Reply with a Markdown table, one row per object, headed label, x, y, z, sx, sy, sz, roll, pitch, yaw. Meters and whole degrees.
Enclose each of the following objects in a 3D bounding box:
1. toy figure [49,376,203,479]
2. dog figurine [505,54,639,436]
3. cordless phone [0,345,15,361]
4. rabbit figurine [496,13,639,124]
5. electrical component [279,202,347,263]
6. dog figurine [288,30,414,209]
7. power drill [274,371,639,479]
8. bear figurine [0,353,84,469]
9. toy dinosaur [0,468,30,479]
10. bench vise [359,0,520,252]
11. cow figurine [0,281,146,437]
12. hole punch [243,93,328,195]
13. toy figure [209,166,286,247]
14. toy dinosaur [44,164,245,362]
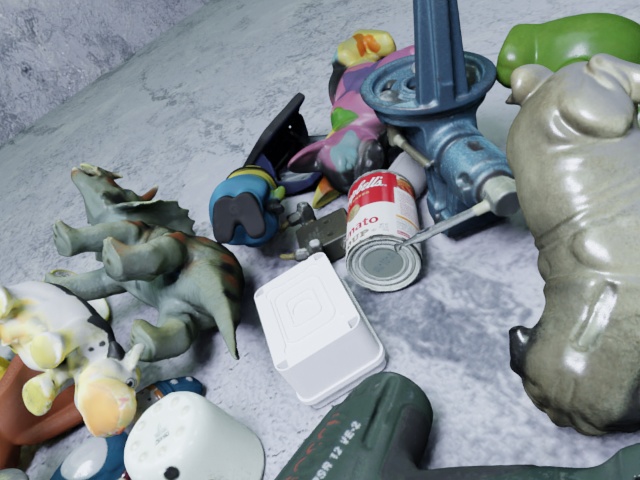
| label | x | y | z | sx | sy | sz | roll | pitch | yaw |
| --- | --- | --- | --- | --- | --- | --- | --- | --- | --- |
| toy figure | -0.164 | 0.175 | 0.463 | 0.064 | 0.057 | 0.154 | 37 | 66 | 14 |
| dog figurine | 0.151 | -0.004 | 0.327 | 0.172 | 0.121 | 0.190 | 36 | 72 | 19 |
| cordless phone | -0.477 | 0.123 | 0.663 | 0.089 | 0.184 | 0.147 | -16 | 37 | 31 |
| rabbit figurine | 0.234 | -0.096 | 0.464 | 0.159 | 0.121 | 0.170 | 5 | 66 | 33 |
| electrical component | -0.001 | -0.003 | 0.564 | 0.078 | 0.045 | 0.102 | -25 | 34 | 13 |
| dog figurine | 0.039 | -0.143 | 0.650 | 0.219 | 0.108 | 0.192 | -45 | 50 | -13 |
| power drill | 0.053 | 0.158 | 0.257 | 0.207 | 0.085 | 0.232 | -12 | 20 | 30 |
| bear figurine | -0.312 | 0.166 | 0.528 | 0.120 | 0.131 | 0.196 | 35 | 62 | 25 |
| toy dinosaur | -0.273 | 0.260 | 0.327 | 0.198 | 0.105 | 0.472 | -39 | 46 | 34 |
| bench vise | 0.100 | -0.127 | 0.451 | 0.129 | 0.240 | 0.224 | -11 | 38 | 5 |
| cow figurine | -0.204 | 0.096 | 0.453 | 0.167 | 0.098 | 0.068 | 33 | 105 | 16 |
| hole punch | -0.039 | -0.114 | 0.718 | 0.116 | 0.092 | 0.142 | -37 | 19 | 56 |
| toy figure | -0.079 | -0.039 | 0.600 | 0.180 | 0.082 | 0.089 | -103 | 30 | -85 |
| toy dinosaur | -0.161 | 0.031 | 0.583 | 0.405 | 0.131 | 0.192 | 24 | 27 | 35 |
